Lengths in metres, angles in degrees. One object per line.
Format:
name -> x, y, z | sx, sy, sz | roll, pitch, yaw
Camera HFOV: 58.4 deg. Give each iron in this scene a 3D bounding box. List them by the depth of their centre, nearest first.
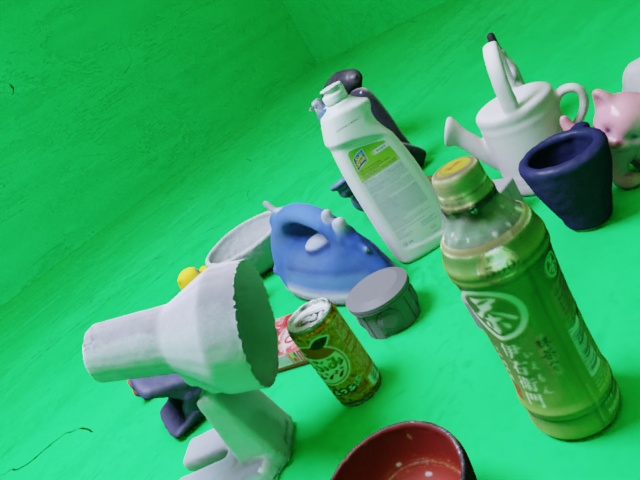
iron -> 0.007, 0.003, 0.797 | 0.119, 0.142, 0.257 | -42, 22, -22

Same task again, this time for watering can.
watering can -> 0.246, -0.158, 0.736 | 0.172, 0.194, 0.101 | -30, 21, 9

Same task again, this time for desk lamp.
desk lamp -> -0.110, 0.140, 0.553 | 0.203, 0.214, 0.118 | -27, 21, 15

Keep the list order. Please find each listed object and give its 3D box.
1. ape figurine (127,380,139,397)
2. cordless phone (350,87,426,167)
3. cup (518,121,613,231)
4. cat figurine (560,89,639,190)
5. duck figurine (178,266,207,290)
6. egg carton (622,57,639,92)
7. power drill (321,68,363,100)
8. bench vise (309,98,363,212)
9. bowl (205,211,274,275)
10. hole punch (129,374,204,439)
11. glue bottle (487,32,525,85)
ape figurine -> -0.275, 0.190, 0.860 | 0.076, 0.092, 0.078 | -29, 21, 12
cordless phone -> 0.095, -0.193, 1.047 | 0.094, 0.185, 0.147 | -44, 23, -27
cup -> 0.280, -0.067, 0.622 | 0.091, 0.095, 0.118 | -9, 31, 48
cat figurine -> 0.327, -0.123, 0.647 | 0.067, 0.118, 0.127 | -39, 21, -16
duck figurine -> -0.218, 0.091, 1.008 | 0.077, 0.086, 0.105 | -14, 27, 40
egg carton -> 0.461, -0.211, 0.719 | 0.107, 0.069, 0.150 | -35, 21, -6
power drill -> 0.079, -0.253, 1.174 | 0.075, 0.209, 0.229 | -35, 21, -7
bench vise -> 0.079, -0.132, 0.884 | 0.206, 0.220, 0.122 | -5, 35, 52
bowl -> -0.119, 0.020, 1.039 | 0.167, 0.075, 0.167 | -28, 21, 12
hole punch -> -0.183, 0.182, 0.744 | 0.101, 0.091, 0.108 | -40, 22, -19
glue bottle -> 0.293, -0.236, 0.873 | 0.037, 0.173, 0.078 | -24, 22, 22
